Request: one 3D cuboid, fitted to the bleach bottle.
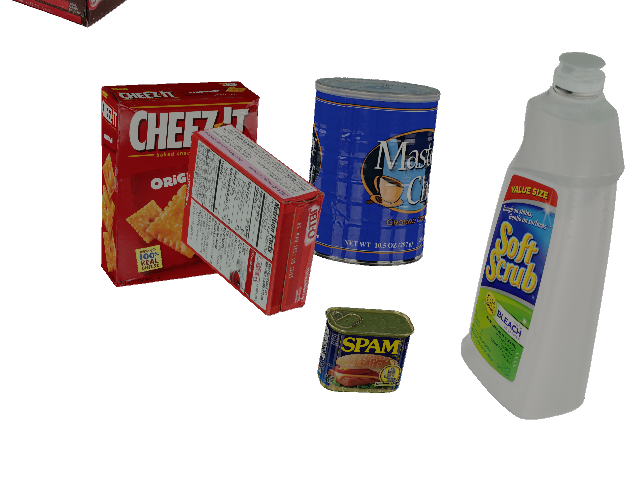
[{"bbox_3d":[0.152,-0.006,0.719,0.068,0.251,0.103,-9,32,-19],"label":"bleach bottle"}]

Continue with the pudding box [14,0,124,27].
[{"bbox_3d":[-0.187,-0.210,0.809,0.090,0.039,0.113,21,36,9],"label":"pudding box"}]

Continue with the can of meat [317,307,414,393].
[{"bbox_3d":[0.051,0.129,1.247,0.102,0.084,0.057,4,24,-13],"label":"can of meat"}]

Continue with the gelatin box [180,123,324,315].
[{"bbox_3d":[-0.039,-0.012,0.589,0.030,0.073,0.089,-18,41,-37],"label":"gelatin box"}]

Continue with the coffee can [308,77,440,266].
[{"bbox_3d":[0.041,-0.060,0.889,0.103,0.140,0.103,4,14,-1],"label":"coffee can"}]

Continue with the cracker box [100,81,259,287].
[{"bbox_3d":[-0.158,-0.064,1.192,0.164,0.214,0.072,-6,26,-26],"label":"cracker box"}]
